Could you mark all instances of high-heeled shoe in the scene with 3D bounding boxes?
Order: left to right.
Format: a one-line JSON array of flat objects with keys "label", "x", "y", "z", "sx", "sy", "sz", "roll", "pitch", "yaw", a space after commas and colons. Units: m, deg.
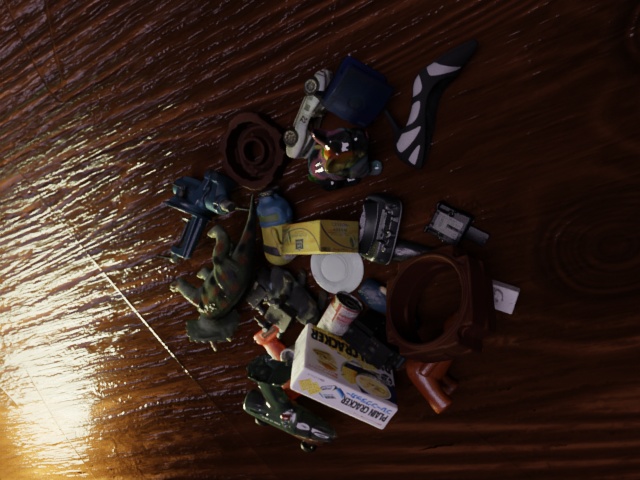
[{"label": "high-heeled shoe", "x": 0.232, "y": -0.255, "z": 1.041, "sx": 0.249, "sy": 0.086, "sz": 0.145, "roll": -38, "pitch": 85, "yaw": 30}]

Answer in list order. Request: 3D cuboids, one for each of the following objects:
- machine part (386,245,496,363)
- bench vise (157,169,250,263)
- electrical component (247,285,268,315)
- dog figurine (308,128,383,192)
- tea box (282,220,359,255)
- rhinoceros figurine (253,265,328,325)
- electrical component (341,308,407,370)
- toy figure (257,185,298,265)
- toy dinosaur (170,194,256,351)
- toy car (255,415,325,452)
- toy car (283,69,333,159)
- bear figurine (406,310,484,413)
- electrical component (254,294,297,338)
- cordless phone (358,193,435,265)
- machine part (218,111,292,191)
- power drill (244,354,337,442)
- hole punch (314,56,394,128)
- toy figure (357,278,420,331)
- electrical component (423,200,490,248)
[{"label": "machine part", "x": 0.222, "y": 0.123, "z": 1.020, "sx": 0.201, "sy": 0.087, "sz": 0.201, "roll": -24, "pitch": 51, "yaw": 43}, {"label": "bench vise", "x": -0.294, "y": -0.052, "z": 1.290, "sx": 0.224, "sy": 0.128, "sz": 0.240, "roll": 22, "pitch": 90, "yaw": 29}, {"label": "electrical component", "x": -0.155, "y": 0.135, "z": 1.320, "sx": 0.094, "sy": 0.021, "sz": 0.063, "roll": 48, "pitch": 115, "yaw": 11}, {"label": "dog figurine", "x": 0.026, "y": -0.165, "z": 1.076, "sx": 0.192, "sy": 0.219, "sz": 0.108, "roll": -19, "pitch": 87, "yaw": 26}, {"label": "tea box", "x": -0.002, "y": -0.003, "z": 1.136, "sx": 0.170, "sy": 0.098, "sz": 0.068, "roll": -3, "pitch": 85, "yaw": 58}, {"label": "rhinoceros figurine", "x": -0.073, "y": 0.122, "z": 1.255, "sx": 0.190, "sy": 0.073, "sz": 0.112, "roll": 38, "pitch": 124, "yaw": 14}, {"label": "electrical component", "x": 0.129, "y": 0.214, "z": 1.146, "sx": 0.134, "sy": 0.115, "sz": 0.058, "roll": 36, "pitch": 116, "yaw": 16}, {"label": "toy figure", "x": -0.099, "y": -0.031, "z": 1.233, "sx": 0.089, "sy": 0.082, "sz": 0.180, "roll": -3, "pitch": 106, "yaw": 53}, {"label": "toy dinosaur", "x": -0.219, "y": 0.100, "z": 1.257, "sx": 0.192, "sy": 0.131, "sz": 0.404, "roll": 48, "pitch": 122, "yaw": 18}, {"label": "toy car", "x": -0.077, "y": 0.445, "z": 1.319, "sx": 0.202, "sy": 0.053, "sz": 0.089, "roll": 24, "pitch": 105, "yaw": 22}, {"label": "toy car", "x": -0.018, "y": -0.269, "z": 1.159, "sx": 0.056, "sy": 0.073, "sz": 0.201, "roll": 33, "pitch": 111, "yaw": 21}, {"label": "bear figurine", "x": 0.273, "y": 0.229, "z": 1.083, "sx": 0.196, "sy": 0.120, "sz": 0.132, "roll": -45, "pitch": 83, "yaw": 19}, {"label": "electrical component", "x": -0.100, "y": 0.172, "z": 1.218, "sx": 0.078, "sy": 0.045, "sz": 0.102, "roll": 42, "pitch": 125, "yaw": 11}, {"label": "cordless phone", "x": 0.170, "y": -0.013, "z": 1.121, "sx": 0.184, "sy": 0.089, "sz": 0.146, "roll": 14, "pitch": 104, "yaw": 11}, {"label": "machine part", "x": -0.148, "y": -0.205, "z": 1.242, "sx": 0.180, "sy": 0.056, "sz": 0.179, "roll": 5, "pitch": 102, "yaw": 25}, {"label": "power drill", "x": -0.076, "y": 0.359, "z": 1.219, "sx": 0.232, "sy": 0.086, "sz": 0.207, "roll": 9, "pitch": 135, "yaw": 26}, {"label": "hole punch", "x": 0.075, "y": -0.292, "z": 1.078, "sx": 0.142, "sy": 0.092, "sz": 0.115, "roll": 23, "pitch": 109, "yaw": -20}, {"label": "toy figure", "x": 0.153, "y": 0.141, "z": 1.155, "sx": 0.154, "sy": 0.064, "sz": 0.058, "roll": 36, "pitch": 74, "yaw": 11}, {"label": "electrical component", "x": 0.276, "y": -0.021, "z": 1.075, "sx": 0.119, "sy": 0.048, "sz": 0.074, "roll": 34, "pitch": 112, "yaw": 19}]
